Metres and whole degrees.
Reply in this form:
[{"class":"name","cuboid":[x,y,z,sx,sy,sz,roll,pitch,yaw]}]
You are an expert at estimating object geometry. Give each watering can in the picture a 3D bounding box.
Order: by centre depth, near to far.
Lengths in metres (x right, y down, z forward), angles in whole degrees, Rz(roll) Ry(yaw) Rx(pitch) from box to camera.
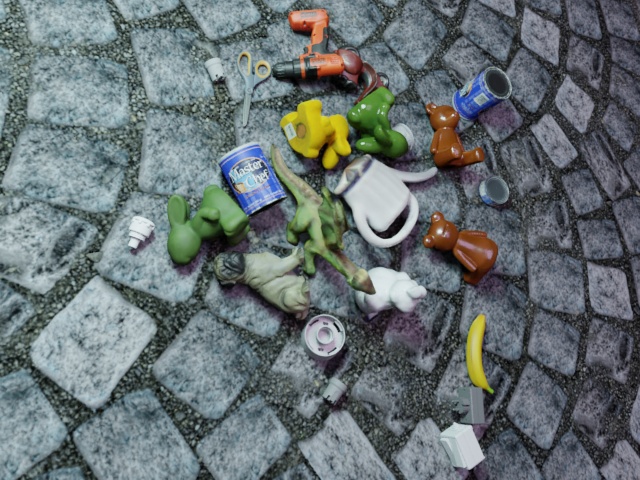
[{"class":"watering can","cuboid":[0.169,-0.134,1.301,0.223,0.102,0.355,42,52,-8]}]

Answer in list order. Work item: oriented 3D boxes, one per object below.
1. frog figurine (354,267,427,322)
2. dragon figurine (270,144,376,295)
[{"class":"frog figurine","cuboid":[0.159,0.117,1.181,0.138,0.157,0.123,-18,82,-27]},{"class":"dragon figurine","cuboid":[0.003,-0.057,1.123,0.123,0.240,0.411,-27,89,-24]}]
